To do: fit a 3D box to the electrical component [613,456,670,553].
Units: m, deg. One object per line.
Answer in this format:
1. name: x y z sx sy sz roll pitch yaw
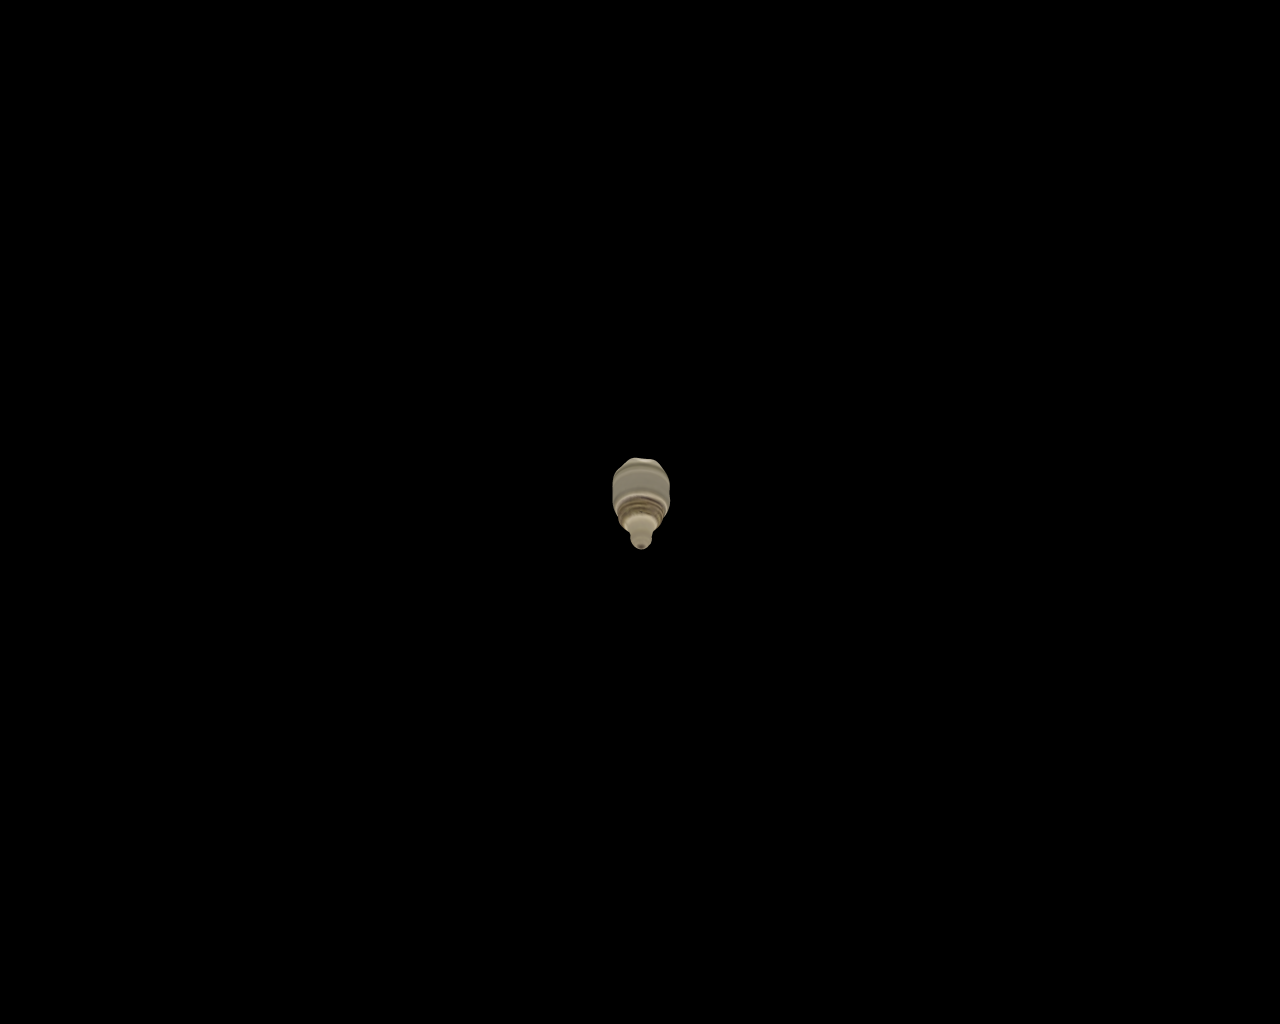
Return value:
1. electrical component: 0.001 -0.003 0.650 0.035 0.061 0.035 0 -40 0
